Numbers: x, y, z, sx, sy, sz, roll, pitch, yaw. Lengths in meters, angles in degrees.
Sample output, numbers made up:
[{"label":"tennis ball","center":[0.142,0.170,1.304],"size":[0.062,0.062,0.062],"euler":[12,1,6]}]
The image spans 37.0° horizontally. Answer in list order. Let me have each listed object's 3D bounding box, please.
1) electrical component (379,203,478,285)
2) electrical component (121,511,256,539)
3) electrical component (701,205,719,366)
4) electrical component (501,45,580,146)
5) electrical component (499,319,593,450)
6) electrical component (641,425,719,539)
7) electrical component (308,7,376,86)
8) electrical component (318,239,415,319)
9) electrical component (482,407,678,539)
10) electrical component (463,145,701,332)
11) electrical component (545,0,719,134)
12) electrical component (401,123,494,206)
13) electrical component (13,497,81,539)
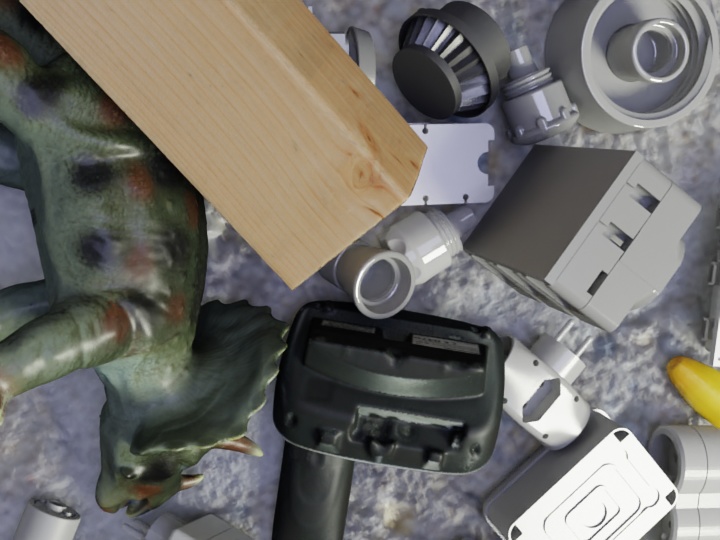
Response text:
[{"label":"electrical component","center":[0.047,-0.021,0.704],"size":[0.062,0.043,0.043],"euler":[-32,104,-9]},{"label":"electrical component","center":[-0.117,0.180,0.688],"size":[0.077,0.066,0.047],"euler":[27,92,13]},{"label":"electrical component","center":[0.282,0.006,0.756],"size":[0.079,0.063,0.121],"euler":[3,98,-14]},{"label":"electrical component","center":[0.113,-0.116,0.706],"size":[0.048,0.048,0.062],"euler":[-24,96,-9]},{"label":"electrical component","center":[0.128,0.070,0.738],"size":[0.077,0.043,0.079],"euler":[41,88,-16]},{"label":"electrical component","center":[0.248,0.180,0.779],"size":[0.074,0.052,0.138],"euler":[2,98,-14]},{"label":"electrical component","center":[-0.023,-0.122,0.665],"size":[0.057,0.058,0.078],"euler":[-2,99,-11]},{"label":"electrical component","center":[0.000,0.000,0.684],"size":[0.044,0.065,0.044],"euler":[-11,113,-27]},{"label":"electrical component","center":[0.151,0.160,0.750],"size":[0.113,0.057,0.078],"euler":[-42,105,-5]},{"label":"electrical component","center":[0.134,-0.023,0.669],"size":[0.062,0.150,0.089],"euler":[36,89,-15]},{"label":"electrical component","center":[0.184,-0.143,0.710],"size":[0.108,0.060,0.108],"euler":[-2,99,-13]},{"label":"electrical component","center":[0.034,-0.069,0.687],"size":[0.089,0.056,0.050],"euler":[-3,99,-13]},{"label":"electrical component","center":[-0.203,0.177,0.675],"size":[0.044,0.044,0.065],"euler":[22,88,-16]}]
